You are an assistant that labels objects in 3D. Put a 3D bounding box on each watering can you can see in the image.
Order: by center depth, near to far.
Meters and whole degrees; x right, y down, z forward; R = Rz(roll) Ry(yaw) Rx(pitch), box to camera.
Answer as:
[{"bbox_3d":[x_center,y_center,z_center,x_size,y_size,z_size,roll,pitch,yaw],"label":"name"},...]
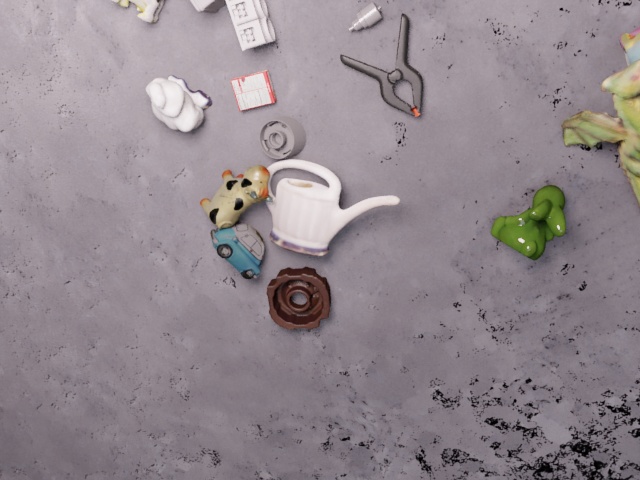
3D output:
[{"bbox_3d":[0.004,-0.061,1.210,0.349,0.105,0.220,20,114,20],"label":"watering can"}]

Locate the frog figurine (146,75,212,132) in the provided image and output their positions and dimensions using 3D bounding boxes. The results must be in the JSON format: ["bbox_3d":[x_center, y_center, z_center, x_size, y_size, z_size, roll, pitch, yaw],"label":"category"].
[{"bbox_3d":[-0.331,-0.299,1.149,0.121,0.162,0.136,-34,104,22],"label":"frog figurine"}]

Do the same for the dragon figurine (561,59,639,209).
[{"bbox_3d":[0.619,-0.192,1.058,0.245,0.401,0.123,35,72,29],"label":"dragon figurine"}]
